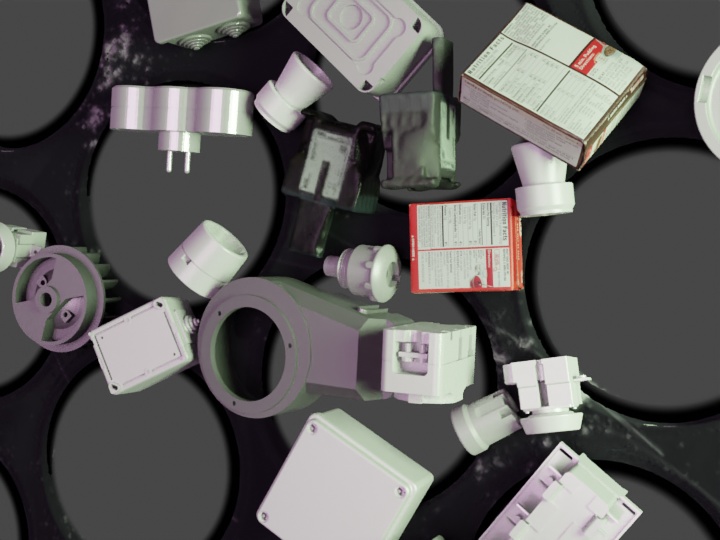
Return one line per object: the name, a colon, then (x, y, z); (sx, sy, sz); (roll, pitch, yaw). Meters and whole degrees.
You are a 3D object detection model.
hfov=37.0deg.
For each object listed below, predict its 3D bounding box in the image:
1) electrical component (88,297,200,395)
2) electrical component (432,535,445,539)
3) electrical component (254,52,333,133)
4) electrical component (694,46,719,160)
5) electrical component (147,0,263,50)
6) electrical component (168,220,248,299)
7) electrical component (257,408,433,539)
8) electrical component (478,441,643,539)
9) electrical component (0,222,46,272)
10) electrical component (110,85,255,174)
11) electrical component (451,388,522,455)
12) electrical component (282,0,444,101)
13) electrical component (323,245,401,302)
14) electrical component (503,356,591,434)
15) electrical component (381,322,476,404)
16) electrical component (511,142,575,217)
electrical component: (-0.181, 0.065, 0.964); (0.096, 0.061, 0.061); (-25, 81, 13)
electrical component: (0.067, 0.261, 0.840); (0.048, 0.100, 0.099); (-42, 75, 5)
electrical component: (-0.057, -0.150, 0.911); (0.055, 0.045, 0.045); (-45, 75, 18)
electrical component: (0.294, -0.116, 0.754); (0.108, 0.060, 0.108); (0, 91, 23)
electrical component: (-0.138, -0.248, 0.942); (0.100, 0.048, 0.099); (-12, 86, 23)
electrical component: (-0.132, -0.010, 0.942); (0.055, 0.055, 0.047); (46, 103, 16)
electrical component: (-0.013, 0.189, 0.894); (0.109, 0.056, 0.108); (33, 103, 19)
electrical component: (0.144, 0.205, 0.823); (0.079, 0.063, 0.121); (41, 106, 17)
electrical component: (-0.338, -0.022, 1.028); (0.066, 0.055, 0.048); (12, 96, 22)
electrical component: (-0.159, -0.123, 0.952); (0.138, 0.052, 0.073); (5, 93, 23)
electrical component: (0.101, 0.119, 0.853); (0.046, 0.040, 0.040); (-29, 80, 15)
electrical component: (0.004, -0.201, 0.878); (0.113, 0.057, 0.078); (47, 107, 15)
electrical component: (0.000, 0.000, 0.892); (0.062, 0.048, 0.048); (8, 94, 29)
electrical component: (0.146, 0.097, 0.831); (0.066, 0.048, 0.055); (-10, 80, 23)
electrical component: (0.055, 0.073, 0.844); (0.050, 0.089, 0.055); (3, 92, 23)
electrical component: (0.141, -0.070, 0.829); (0.045, 0.045, 0.055); (-6, 89, 23)
